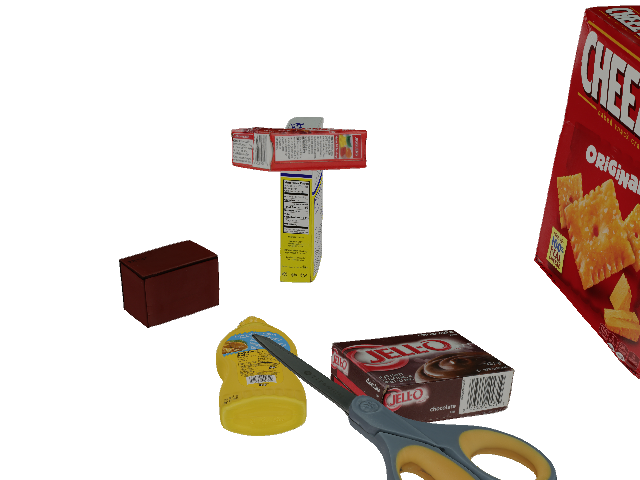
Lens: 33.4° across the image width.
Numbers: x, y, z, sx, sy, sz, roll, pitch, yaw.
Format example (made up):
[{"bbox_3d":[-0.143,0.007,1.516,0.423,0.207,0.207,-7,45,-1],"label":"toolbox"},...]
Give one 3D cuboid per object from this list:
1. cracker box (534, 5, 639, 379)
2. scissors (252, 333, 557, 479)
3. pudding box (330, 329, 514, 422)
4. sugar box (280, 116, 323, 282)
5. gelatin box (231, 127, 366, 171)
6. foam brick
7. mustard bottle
[{"bbox_3d":[0.228,-0.035,0.744,0.072,0.214,0.164,-6,33,-15],"label":"cracker box"},{"bbox_3d":[0.046,0.094,0.570,0.096,0.016,0.202,-7,29,-26],"label":"scissors"},{"bbox_3d":[0.076,0.103,0.815,0.113,0.039,0.090,-2,17,-25],"label":"pudding box"},{"bbox_3d":[-0.022,-0.048,1.245,0.048,0.176,0.093,1,23,7],"label":"sugar box"},{"bbox_3d":[-0.017,-0.067,0.770,0.073,0.030,0.089,-3,8,-22],"label":"gelatin box"},{"bbox_3d":[-0.139,0.038,0.987,0.078,0.051,0.053,-17,26,-31],"label":"foam brick"},{"bbox_3d":[-0.073,0.147,1.244,0.096,0.058,0.191,-4,30,-6],"label":"mustard bottle"}]
